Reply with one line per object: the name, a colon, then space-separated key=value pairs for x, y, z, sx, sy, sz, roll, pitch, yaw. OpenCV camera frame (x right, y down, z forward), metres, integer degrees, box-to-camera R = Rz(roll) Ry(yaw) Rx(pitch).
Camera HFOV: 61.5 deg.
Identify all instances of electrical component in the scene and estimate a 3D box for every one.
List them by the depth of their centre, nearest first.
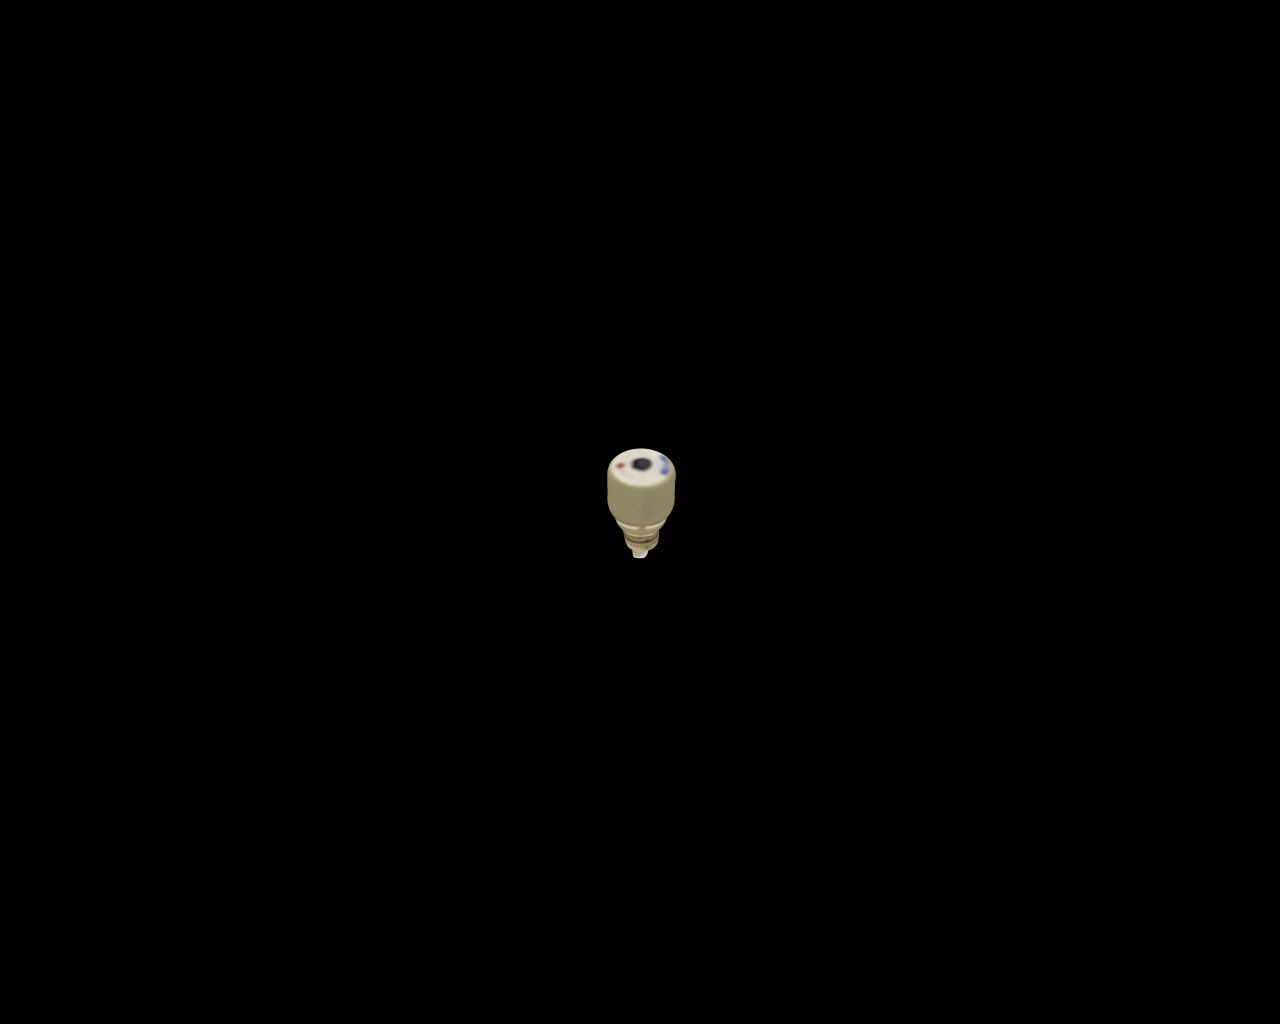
electrical component: x=0.001 y=-0.003 z=0.650 sx=0.040 sy=0.078 sz=0.040 roll=0 pitch=41 yaw=0
